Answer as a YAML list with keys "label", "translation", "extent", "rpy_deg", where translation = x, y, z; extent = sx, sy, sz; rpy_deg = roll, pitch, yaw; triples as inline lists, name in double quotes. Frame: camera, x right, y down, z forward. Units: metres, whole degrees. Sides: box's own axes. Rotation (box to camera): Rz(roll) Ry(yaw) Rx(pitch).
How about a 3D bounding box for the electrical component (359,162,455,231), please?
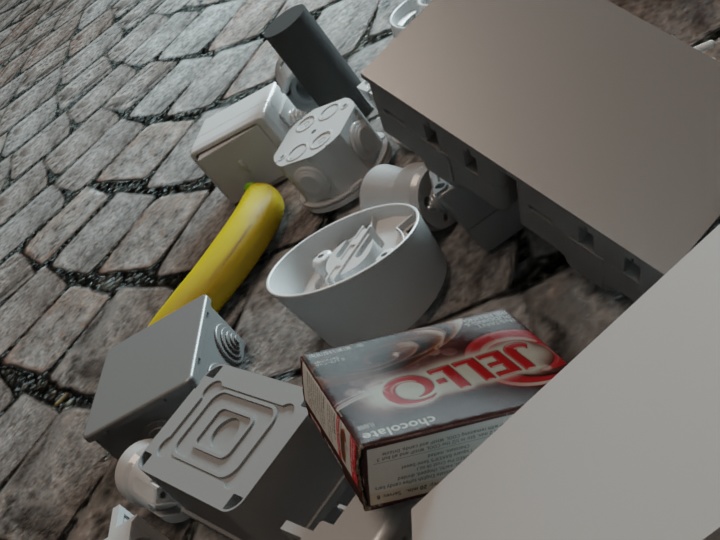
- label: "electrical component"
  translation: [0.033, -0.047, 0.694]
  extent: [0.055, 0.045, 0.045]
  rpy_deg: [3, 50, 50]

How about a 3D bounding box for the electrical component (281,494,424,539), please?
- label: "electrical component"
  translation: [0.007, 0.126, 0.486]
  extent: [0.081, 0.042, 0.063]
  rpy_deg: [6, 51, 52]

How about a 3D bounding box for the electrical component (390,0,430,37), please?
- label: "electrical component"
  translation: [0.073, -0.189, 0.852]
  extent: [0.099, 0.064, 0.099]
  rpy_deg: [-18, 31, 11]

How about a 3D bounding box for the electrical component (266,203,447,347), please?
- label: "electrical component"
  translation: [0.000, 0.000, 0.647]
  extent: [0.099, 0.064, 0.099]
  rpy_deg: [-29, 31, 19]

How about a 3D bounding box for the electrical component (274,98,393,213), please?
- label: "electrical component"
  translation: [-0.020, -0.085, 0.803]
  extent: [0.080, 0.051, 0.080]
  rpy_deg: [-29, 31, 19]

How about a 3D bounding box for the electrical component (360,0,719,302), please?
- label: "electrical component"
  translation: [0.108, -0.073, 0.543]
  extent: [0.186, 0.060, 0.105]
  rpy_deg: [38, 77, 25]

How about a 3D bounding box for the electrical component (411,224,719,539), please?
- label: "electrical component"
  translation: [0.099, 0.083, 0.369]
  extent: [0.186, 0.060, 0.105]
  rpy_deg: [-49, 22, 29]

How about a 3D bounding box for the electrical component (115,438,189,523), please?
- label: "electrical component"
  translation: [-0.117, 0.125, 0.637]
  extent: [0.046, 0.040, 0.040]
  rpy_deg: [16, 60, 50]

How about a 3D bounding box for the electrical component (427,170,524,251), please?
- label: "electrical component"
  translation: [0.084, -0.058, 0.639]
  extent: [0.096, 0.061, 0.061]
  rpy_deg: [-36, 29, 18]

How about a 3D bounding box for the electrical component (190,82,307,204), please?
- label: "electrical component"
  translation: [-0.084, -0.105, 0.895]
  extent: [0.096, 0.061, 0.061]
  rpy_deg: [-23, 33, 28]

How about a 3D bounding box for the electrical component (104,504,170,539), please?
- label: "electrical component"
  translation: [-0.132, 0.174, 0.582]
  extent: [0.064, 0.042, 0.081]
  rpy_deg: [-33, 29, 16]

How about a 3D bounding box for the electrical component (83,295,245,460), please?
- label: "electrical component"
  translation: [-0.124, 0.076, 0.702]
  extent: [0.100, 0.048, 0.099]
  rpy_deg: [-29, 31, 19]

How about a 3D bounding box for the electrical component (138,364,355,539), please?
- label: "electrical component"
  translation: [-0.056, 0.103, 0.576]
  extent: [0.113, 0.057, 0.078]
  rpy_deg: [7, 54, 53]

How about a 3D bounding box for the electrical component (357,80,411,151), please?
- label: "electrical component"
  translation: [0.035, -0.121, 0.784]
  extent: [0.048, 0.055, 0.066]
  rpy_deg: [-42, 29, -4]

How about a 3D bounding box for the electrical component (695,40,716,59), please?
- label: "electrical component"
  translation: [0.169, -0.112, 0.628]
  extent: [0.079, 0.043, 0.077]
  rpy_deg: [-20, 35, 31]

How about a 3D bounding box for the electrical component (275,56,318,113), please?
- label: "electrical component"
  translation: [-0.045, -0.165, 0.943]
  extent: [0.055, 0.055, 0.047]
  rpy_deg: [-33, 33, 13]
